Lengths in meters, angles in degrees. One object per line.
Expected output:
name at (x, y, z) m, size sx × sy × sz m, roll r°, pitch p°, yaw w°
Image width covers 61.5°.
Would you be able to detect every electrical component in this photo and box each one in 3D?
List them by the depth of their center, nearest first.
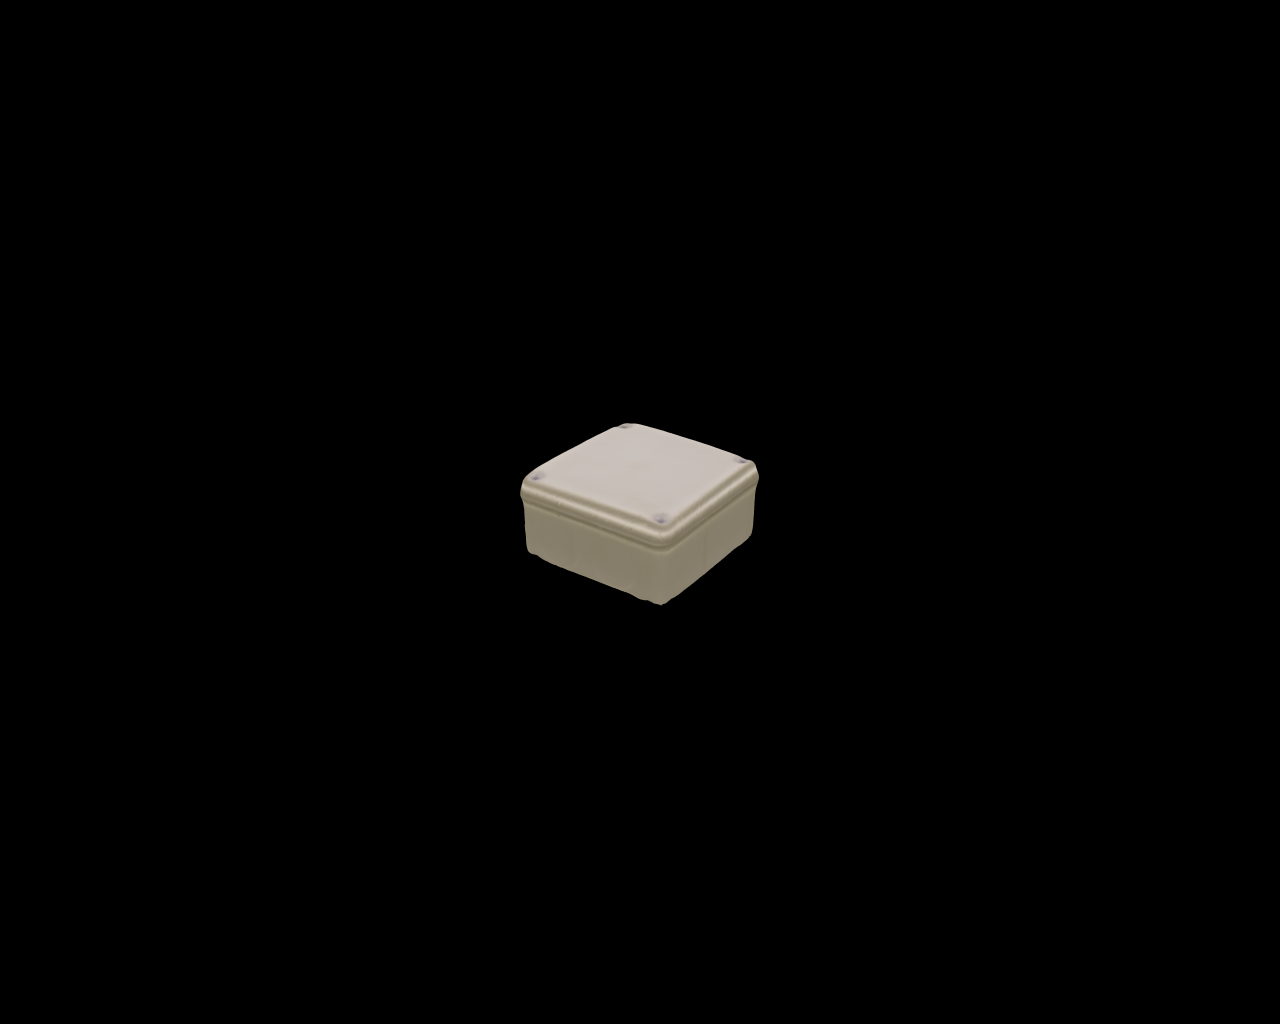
electrical component at (0.001, -0.003, 0.650) m, size 0.109 × 0.056 × 0.109 m, roll 20°, pitch 35°, yaw 31°
